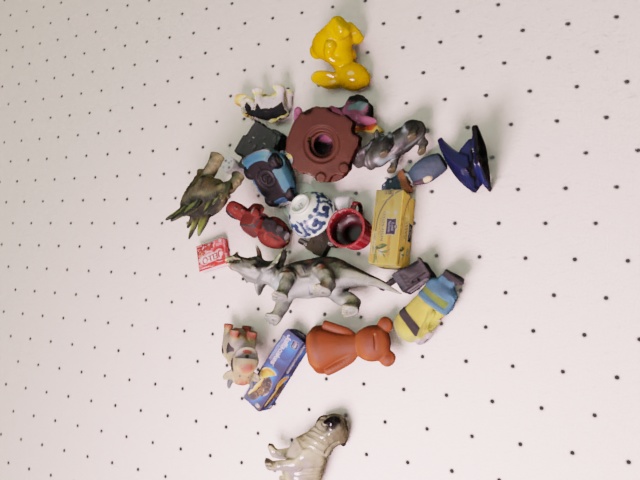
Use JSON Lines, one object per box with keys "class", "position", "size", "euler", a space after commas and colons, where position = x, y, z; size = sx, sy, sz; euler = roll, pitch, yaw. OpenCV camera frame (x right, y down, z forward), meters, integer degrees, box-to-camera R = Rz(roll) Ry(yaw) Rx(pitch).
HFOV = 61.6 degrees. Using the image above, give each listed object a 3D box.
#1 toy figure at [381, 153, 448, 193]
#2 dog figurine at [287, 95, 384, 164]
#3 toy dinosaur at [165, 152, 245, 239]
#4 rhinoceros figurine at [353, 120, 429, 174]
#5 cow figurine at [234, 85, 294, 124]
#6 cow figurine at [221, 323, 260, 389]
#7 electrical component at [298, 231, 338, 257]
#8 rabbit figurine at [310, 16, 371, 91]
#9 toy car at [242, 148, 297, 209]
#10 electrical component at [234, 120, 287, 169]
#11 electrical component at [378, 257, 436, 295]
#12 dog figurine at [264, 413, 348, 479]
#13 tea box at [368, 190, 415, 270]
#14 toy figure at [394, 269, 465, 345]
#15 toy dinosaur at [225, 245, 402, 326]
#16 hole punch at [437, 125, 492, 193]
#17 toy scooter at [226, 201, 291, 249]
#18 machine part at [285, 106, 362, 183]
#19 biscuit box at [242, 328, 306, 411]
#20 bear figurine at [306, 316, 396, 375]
{"class": "toy figure", "position": [0.214, -0.143, 1.231], "size": [0.154, 0.064, 0.057], "euler": [-28, 107, 23]}
{"class": "dog figurine", "position": [0.041, -0.259, 1.311], "size": [0.219, 0.108, 0.191], "euler": [6, 81, 23]}
{"class": "toy dinosaur", "position": [-0.273, -0.103, 1.299], "size": [0.198, 0.105, 0.471], "euler": [-62, 18, -20]}
{"class": "rhinoceros figurine", "position": [0.157, -0.219, 1.250], "size": [0.190, 0.073, 0.112], "euler": [-25, 48, 24]}
{"class": "cow figurine", "position": [-0.156, -0.356, 1.446], "size": [0.168, 0.068, 0.098], "euler": [-2, 84, 26]}
{"class": "cow figurine", "position": [-0.191, 0.273, 1.272], "size": [0.085, 0.195, 0.127], "euler": [6, 90, -19]}
{"class": "electrical component", "position": [-0.002, -0.003, 1.309], "size": [0.102, 0.045, 0.078], "euler": [35, 93, 27]}
{"class": "rabbit figurine", "position": [0.051, -0.443, 1.343], "size": [0.162, 0.122, 0.173], "euler": [-35, 86, 18]}
{"class": "toy car", "position": [-0.109, -0.165, 1.340], "size": [0.109, 0.103, 0.161], "euler": [-18, 115, 36]}
{"class": "electrical component", "position": [-0.158, -0.238, 1.425], "size": [0.115, 0.058, 0.134], "euler": [31, 92, 29]}
{"class": "electrical component", "position": [0.190, 0.090, 1.183], "size": [0.119, 0.074, 0.048], "euler": [-35, 66, 10]}
{"class": "dog figurine", "position": [-0.006, 0.491, 1.187], "size": [0.191, 0.121, 0.172], "euler": [-24, 103, 1]}
{"class": "tea box", "position": [0.163, -0.021, 1.207], "size": [0.068, 0.098, 0.169], "euler": [2, 82, 27]}
{"class": "toy figure", "position": [0.233, 0.142, 1.151], "size": [0.089, 0.082, 0.180], "euler": [38, 101, 37]}
{"class": "toy dinosaur", "position": [-0.013, 0.089, 1.250], "size": [0.405, 0.131, 0.192], "euler": [-2, 40, 10]}
{"class": "hole punch", "position": [0.313, -0.166, 1.153], "size": [0.092, 0.142, 0.116], "euler": [-13, 60, 20]}
{"class": "toy scooter", "position": [-0.139, -0.040, 1.296], "size": [0.075, 0.184, 0.135], "euler": [-62, 18, -14]}
{"class": "machine part", "position": [0.007, -0.220, 1.241], "size": [0.180, 0.056, 0.179], "euler": [2, 98, 13]}
{"class": "biscuit box", "position": [-0.100, 0.307, 1.280], "size": [0.059, 0.062, 0.202], "euler": [34, 95, 26]}
{"class": "bear figurine", "position": [0.070, 0.234, 1.203], "size": [0.196, 0.132, 0.120], "euler": [-9, 76, 5]}
